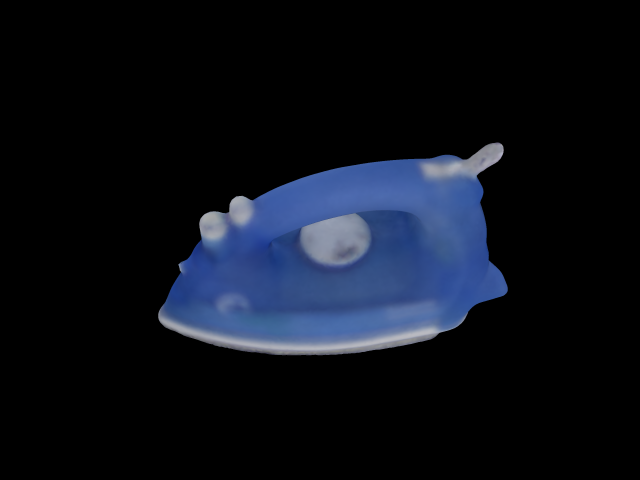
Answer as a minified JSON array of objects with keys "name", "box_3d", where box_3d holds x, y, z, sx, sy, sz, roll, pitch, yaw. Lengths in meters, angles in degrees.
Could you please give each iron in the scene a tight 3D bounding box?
[{"name":"iron","box_3d":[0.004,0.001,0.400,0.258,0.141,0.118,-10,53,-7]}]
